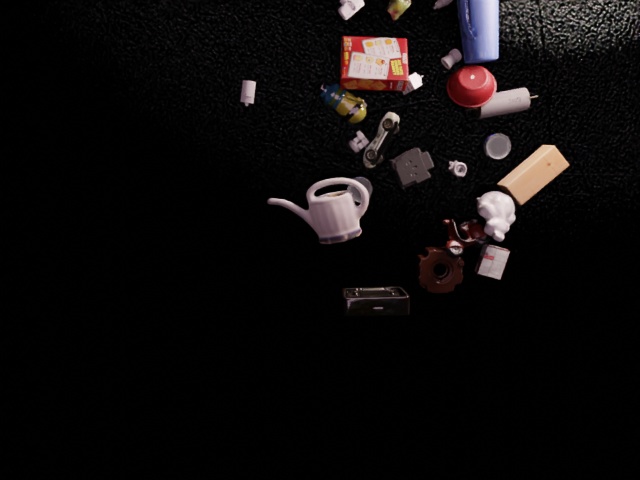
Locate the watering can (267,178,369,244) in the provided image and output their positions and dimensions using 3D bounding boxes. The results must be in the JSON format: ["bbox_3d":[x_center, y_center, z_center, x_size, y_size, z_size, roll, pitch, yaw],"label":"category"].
[{"bbox_3d":[0.005,-0.089,1.765,0.346,0.105,0.222,-12,102,15],"label":"watering can"}]

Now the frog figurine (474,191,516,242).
[{"bbox_3d":[0.596,-0.082,1.740,0.136,0.163,0.120,28,136,-20],"label":"frog figurine"}]

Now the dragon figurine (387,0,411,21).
[{"bbox_3d":[0.224,-0.922,1.649,0.243,0.123,0.406,-4,102,-19],"label":"dragon figurine"}]
